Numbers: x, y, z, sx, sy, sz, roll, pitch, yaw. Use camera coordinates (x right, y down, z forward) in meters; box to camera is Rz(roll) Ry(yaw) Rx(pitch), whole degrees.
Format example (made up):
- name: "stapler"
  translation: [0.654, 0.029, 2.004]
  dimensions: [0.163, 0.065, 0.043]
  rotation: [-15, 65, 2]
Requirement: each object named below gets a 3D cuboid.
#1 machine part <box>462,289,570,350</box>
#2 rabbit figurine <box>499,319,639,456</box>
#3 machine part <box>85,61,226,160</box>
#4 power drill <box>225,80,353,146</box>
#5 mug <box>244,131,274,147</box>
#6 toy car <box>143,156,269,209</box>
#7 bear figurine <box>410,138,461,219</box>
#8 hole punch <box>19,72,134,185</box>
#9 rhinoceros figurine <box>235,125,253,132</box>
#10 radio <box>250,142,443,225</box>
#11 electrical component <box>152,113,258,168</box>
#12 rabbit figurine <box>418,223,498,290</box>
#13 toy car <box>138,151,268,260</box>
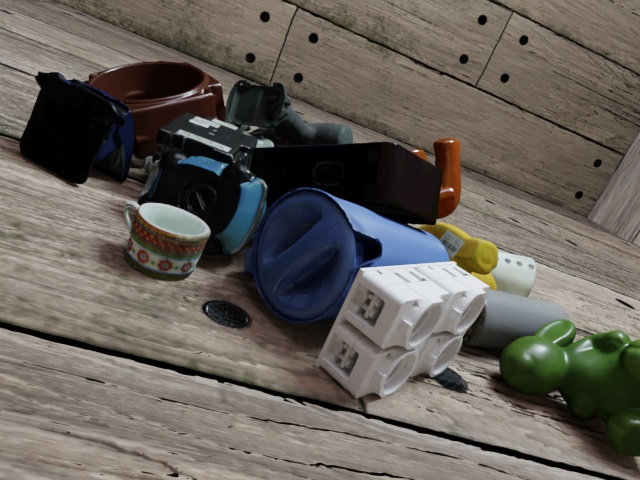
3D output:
- name: "machine part"
  translation: [0.250, 0.110, 0.713]
  dimensions: [0.243, 0.079, 0.079]
  rotation: [14, 20, -30]
- name: "rabbit figurine"
  translation: [0.294, 0.143, 0.620]
  dimensions: [0.170, 0.121, 0.159]
  rotation: [11, 12, 10]
- name: "machine part"
  translation: [-0.269, -0.217, 0.861]
  dimensions: [0.201, 0.087, 0.201]
  rotation: [-24, 43, -28]
- name: "power drill"
  translation: [-0.073, -0.192, 0.920]
  dimensions: [0.232, 0.086, 0.207]
  rotation: [12, -11, 27]
- name: "mug"
  translation: [-0.109, -0.109, 0.842]
  dimensions: [0.110, 0.107, 0.081]
  rotation: [34, 22, 34]
- name: "toy car"
  translation: [-0.156, -0.079, 0.780]
  dimensions: [0.202, 0.056, 0.073]
  rotation: [23, 18, -4]
- name: "bear figurine"
  translation: [0.114, -0.077, 0.810]
  dimensions: [0.196, 0.132, 0.120]
  rotation: [-8, -2, -27]
- name: "hole punch"
  translation: [-0.300, -0.139, 0.692]
  dimensions: [0.142, 0.115, 0.092]
  rotation: [29, 10, 15]
- name: "rhinoceros figurine"
  translation: [-0.186, -0.197, 0.993]
  dimensions: [0.073, 0.112, 0.190]
  rotation: [23, 26, 5]
- name: "radio"
  translation: [0.024, -0.069, 0.677]
  dimensions: [0.230, 0.073, 0.131]
  rotation: [4, -7, 36]
- name: "electrical component"
  translation: [-0.151, -0.124, 0.739]
  dimensions: [0.115, 0.058, 0.134]
  rotation: [23, 25, -2]
- name: "rabbit figurine"
  translation: [0.193, 0.050, 0.805]
  dimensions: [0.173, 0.122, 0.163]
  rotation: [27, 2, -41]
- name: "toy car"
  translation: [-0.132, -0.037, 0.646]
  dimensions: [0.162, 0.109, 0.102]
  rotation: [18, -9, 20]
